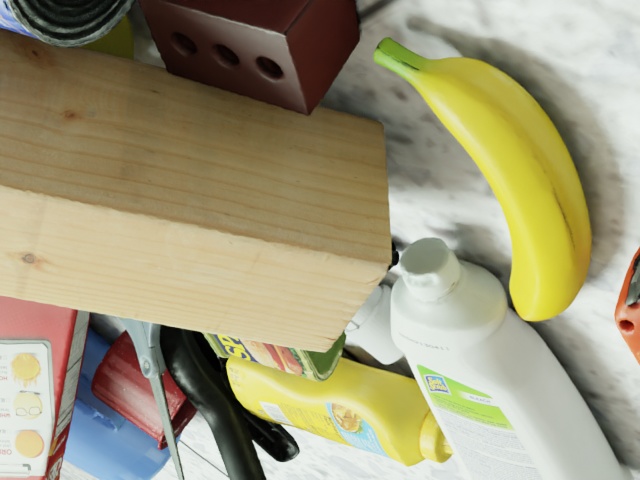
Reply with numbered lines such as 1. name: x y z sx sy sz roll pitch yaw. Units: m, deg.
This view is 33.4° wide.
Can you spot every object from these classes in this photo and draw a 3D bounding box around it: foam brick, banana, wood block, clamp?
1. foam brick: -0.029 -0.098 0.468 0.078 0.051 0.053 19 151 23
2. banana: 0.093 -0.019 0.498 0.070 0.037 0.197 30 159 48
3. wood block: -0.079 -0.020 0.508 0.205 0.090 0.091 12 142 -17
4. clamp: -0.079 0.126 0.841 0.210 0.036 0.164 58 -172 -13

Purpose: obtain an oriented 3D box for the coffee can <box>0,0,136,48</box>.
1. coffee can: -0.154 -0.149 0.455 0.140 0.102 0.103 20 152 22

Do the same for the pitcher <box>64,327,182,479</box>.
1. pitcher: -0.244 0.143 1.033 0.145 0.149 0.242 -35 122 20

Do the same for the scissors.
1. scissors: -0.118 0.078 0.790 0.096 0.016 0.202 -38 72 45

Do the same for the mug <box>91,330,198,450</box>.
1. mug: -0.146 0.127 0.945 0.081 0.093 0.117 33 160 9

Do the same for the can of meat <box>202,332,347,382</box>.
1. can of meat: -0.035 0.047 0.722 0.084 0.057 0.102 13 149 28

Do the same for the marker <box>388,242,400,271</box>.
1. marker: -0.004 0.001 0.650 0.121 0.020 0.020 11 148 36

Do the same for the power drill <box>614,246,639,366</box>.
1. power drill: 0.234 0.052 0.444 0.188 0.057 0.184 -3 134 45

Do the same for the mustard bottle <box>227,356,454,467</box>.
1. mustard bottle: 0.028 0.122 0.780 0.192 0.058 0.096 13 150 34

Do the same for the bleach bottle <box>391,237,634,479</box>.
1. bleach bottle: 0.111 0.092 0.639 0.103 0.068 0.250 8 143 37

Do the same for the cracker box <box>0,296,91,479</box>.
1. cracker box: -0.281 0.098 0.877 0.164 0.214 0.072 13 -169 2
